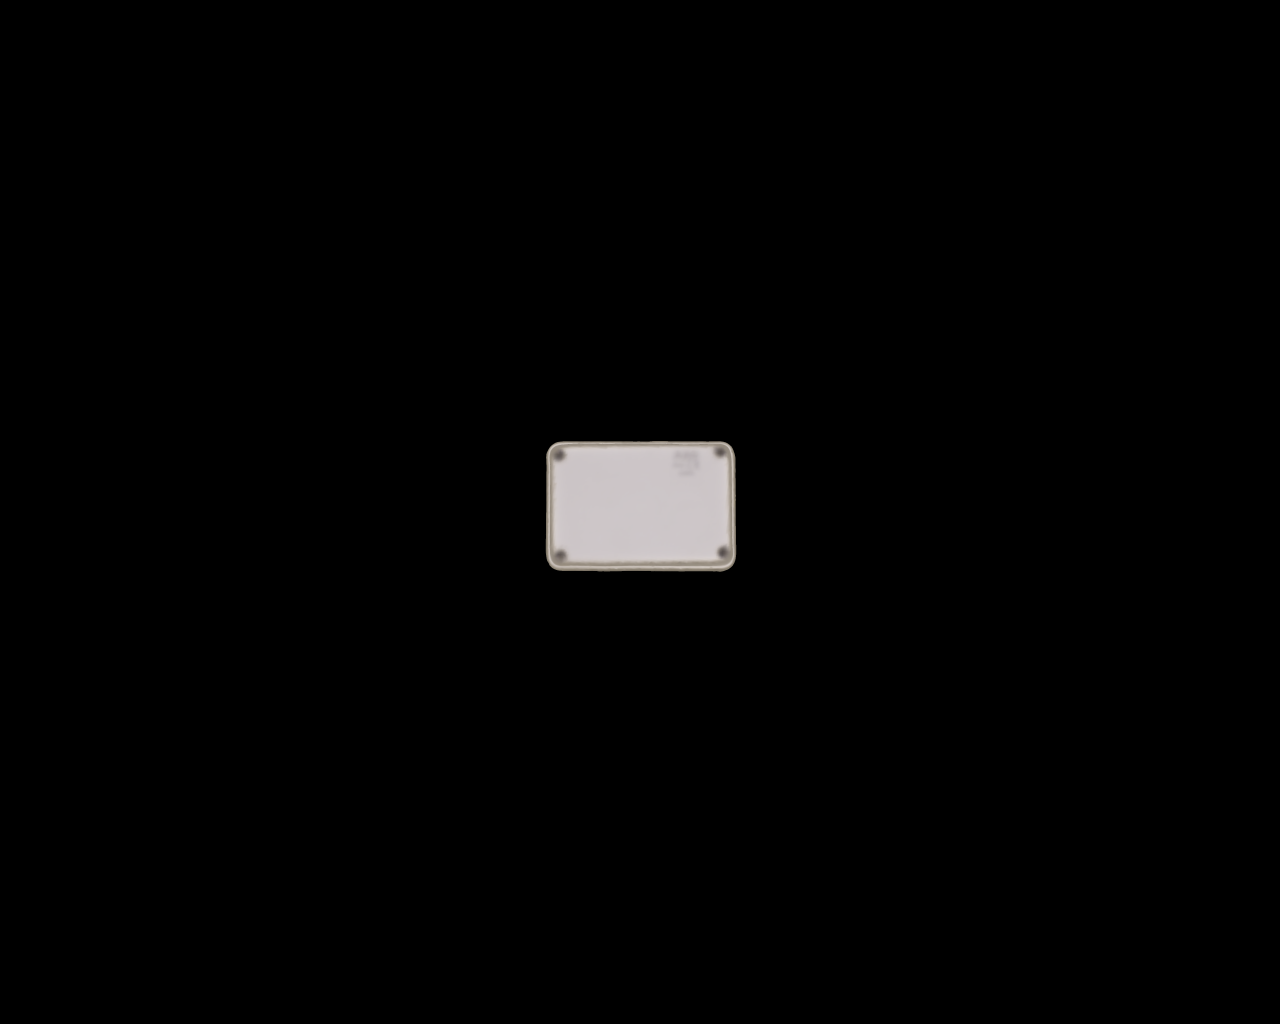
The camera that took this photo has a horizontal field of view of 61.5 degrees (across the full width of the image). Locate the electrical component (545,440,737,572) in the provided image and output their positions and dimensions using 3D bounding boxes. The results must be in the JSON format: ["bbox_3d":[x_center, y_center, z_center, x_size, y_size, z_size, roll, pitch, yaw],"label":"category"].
[{"bbox_3d":[0.001,-0.003,0.650,0.113,0.078,0.057,0,-4,0],"label":"electrical component"}]
